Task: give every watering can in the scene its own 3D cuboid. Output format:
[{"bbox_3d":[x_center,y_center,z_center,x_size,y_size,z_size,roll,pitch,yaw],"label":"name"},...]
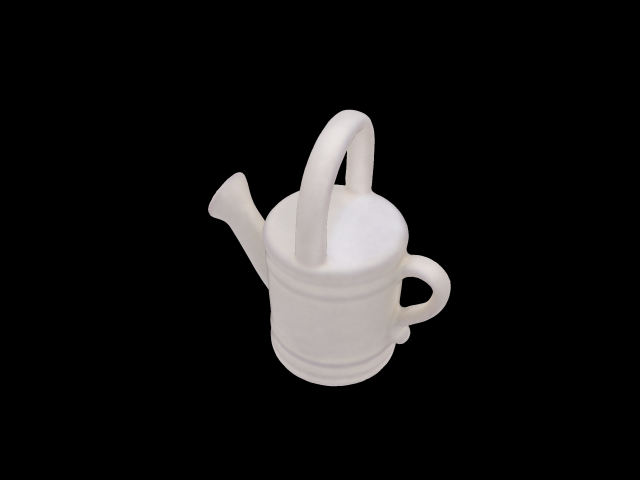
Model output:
[{"bbox_3d":[0.003,0.003,0.398,0.172,0.194,0.101,3,40,4],"label":"watering can"}]
